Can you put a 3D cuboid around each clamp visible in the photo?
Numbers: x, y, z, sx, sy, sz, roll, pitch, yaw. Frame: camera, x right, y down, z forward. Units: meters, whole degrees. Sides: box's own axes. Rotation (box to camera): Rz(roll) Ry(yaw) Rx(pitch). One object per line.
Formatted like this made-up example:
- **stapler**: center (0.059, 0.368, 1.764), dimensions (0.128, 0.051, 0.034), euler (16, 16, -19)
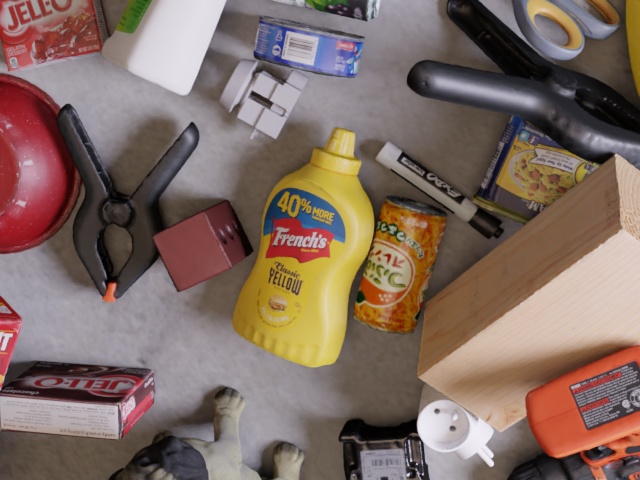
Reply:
- **clamp**: center (-0.160, -0.031, 0.912), dimensions (0.120, 0.039, 0.171), euler (2, 107, 10)
- **clamp**: center (0.163, -0.104, 0.785), dimensions (0.210, 0.164, 0.036), euler (32, 127, 6)

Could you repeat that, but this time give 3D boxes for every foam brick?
- **foam brick**: center (-0.097, 0.003, 0.888), dimensions (0.051, 0.078, 0.053), euler (-24, 95, 13)

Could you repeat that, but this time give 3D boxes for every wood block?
- **wood block**: center (0.177, 0.044, 0.799), dimensions (0.090, 0.090, 0.206), euler (34, 128, -17)

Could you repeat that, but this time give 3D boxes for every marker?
- **marker**: center (0.100, -0.039, 0.880), dimensions (0.121, 0.020, 0.020), euler (36, 103, 2)

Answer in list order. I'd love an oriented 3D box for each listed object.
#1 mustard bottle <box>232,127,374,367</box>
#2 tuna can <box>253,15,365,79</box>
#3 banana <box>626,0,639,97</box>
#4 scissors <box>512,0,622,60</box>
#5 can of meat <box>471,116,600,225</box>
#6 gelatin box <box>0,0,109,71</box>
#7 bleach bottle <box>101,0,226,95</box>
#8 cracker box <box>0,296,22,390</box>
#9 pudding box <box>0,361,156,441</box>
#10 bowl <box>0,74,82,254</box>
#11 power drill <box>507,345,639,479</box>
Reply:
- **mustard bottle**: center (-0.006, 0.001, 0.879), dimensions (0.096, 0.058, 0.192), euler (23, 102, 31)
- **tuna can**: center (-0.009, -0.152, 0.844), dimensions (0.086, 0.086, 0.034), euler (13, 103, 6)
- **banana**: center (0.258, -0.144, 0.793), dimensions (0.037, 0.070, 0.198), euler (7, 56, -17)
- **scissors**: center (0.137, -0.203, 0.822), dimensions (0.202, 0.096, 0.016), euler (29, 143, 1)
- **can of meat**: center (0.183, -0.050, 0.846), dimensions (0.102, 0.057, 0.084), euler (23, 100, 4)
- **gelatin box**: center (-0.228, -0.187, 0.901), dimensions (0.089, 0.030, 0.073), euler (-10, 98, 10)
- **bleach bottle**: center (-0.088, -0.244, 0.845), dimensions (0.068, 0.103, 0.251), euler (22, 97, -27)
- **cracker box**: center (-0.349, 0.124, 0.911), dimensions (0.164, 0.071, 0.214), euler (33, 107, 41)
- **pudding box**: center (-0.209, 0.137, 0.922), dimensions (0.113, 0.090, 0.039), euler (1, 100, 9)
- **bowl**: center (-0.290, -0.062, 0.919), dimensions (0.162, 0.055, 0.162), euler (1, 100, 8)
- **power drill**: center (0.214, 0.150, 0.818), dimensions (0.184, 0.187, 0.057), euler (-26, 61, 11)
